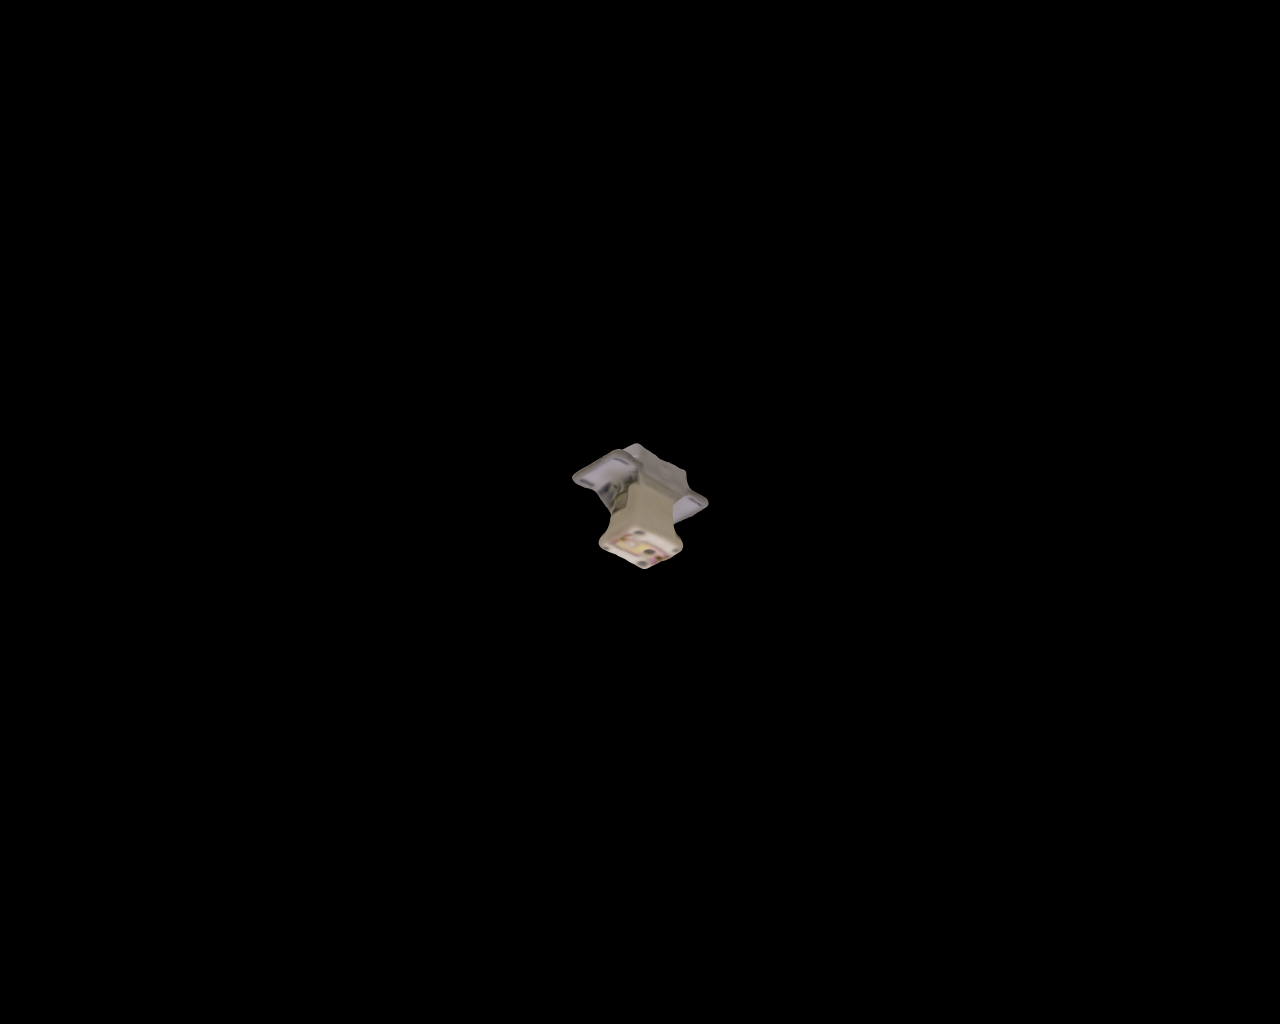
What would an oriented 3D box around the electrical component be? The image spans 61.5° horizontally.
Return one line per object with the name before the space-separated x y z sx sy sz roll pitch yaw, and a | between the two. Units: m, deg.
electrical component | 0.001 -0.003 0.650 0.081 0.064 0.042 27 -42 -36
